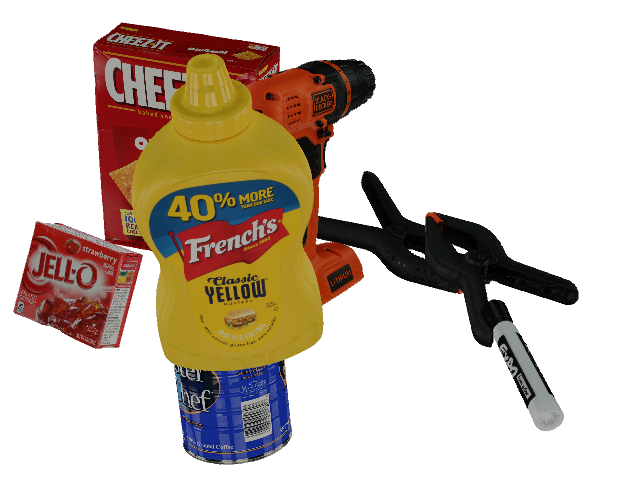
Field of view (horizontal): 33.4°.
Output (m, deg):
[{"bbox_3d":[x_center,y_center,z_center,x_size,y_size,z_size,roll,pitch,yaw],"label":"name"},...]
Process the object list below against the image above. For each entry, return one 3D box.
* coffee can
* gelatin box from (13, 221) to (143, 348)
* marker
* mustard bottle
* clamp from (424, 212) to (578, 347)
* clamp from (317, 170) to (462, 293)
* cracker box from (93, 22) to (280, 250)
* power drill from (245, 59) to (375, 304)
[{"bbox_3d":[-0.082,0.116,0.967,0.103,0.140,0.103,-4,18,1],"label":"coffee can"},{"bbox_3d":[-0.182,0.032,0.795,0.089,0.073,0.030,19,6,28],"label":"gelatin box"},{"bbox_3d":[0.132,0.079,0.713,0.020,0.020,0.121,0,33,-12],"label":"marker"},{"bbox_3d":[-0.051,-0.014,0.577,0.096,0.192,0.058,-7,40,-3],"label":"mustard bottle"},{"bbox_3d":[0.168,0.028,1.050,0.120,0.039,0.171,-12,47,-23],"label":"clamp"},{"bbox_3d":[0.078,-0.001,1.253,0.210,0.036,0.164,38,42,26],"label":"clamp"},{"bbox_3d":[-0.128,-0.087,1.027,0.164,0.214,0.072,11,32,13],"label":"cracker box"},{"bbox_3d":[-0.004,-0.051,0.868,0.057,0.188,0.184,5,17,30],"label":"power drill"}]
